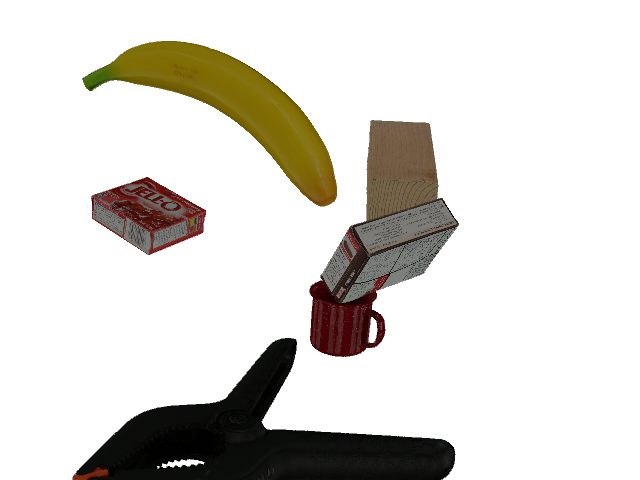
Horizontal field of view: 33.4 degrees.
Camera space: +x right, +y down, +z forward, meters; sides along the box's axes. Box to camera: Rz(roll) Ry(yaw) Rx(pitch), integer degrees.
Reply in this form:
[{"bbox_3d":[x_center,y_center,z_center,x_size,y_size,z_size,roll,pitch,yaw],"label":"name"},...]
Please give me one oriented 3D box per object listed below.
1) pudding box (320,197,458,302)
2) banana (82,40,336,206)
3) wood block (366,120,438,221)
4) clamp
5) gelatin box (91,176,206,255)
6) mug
[{"bbox_3d":[0.066,0.010,1.020,0.113,0.039,0.090,-19,-25,-32],"label":"pudding box"},{"bbox_3d":[-0.065,-0.092,0.744,0.198,0.069,0.037,26,-8,11],"label":"banana"},{"bbox_3d":[0.112,-0.089,1.506,0.091,0.090,0.206,3,29,0],"label":"wood block"},{"bbox_3d":[-0.050,0.113,0.622,0.209,0.036,0.165,-9,25,-31],"label":"clamp"},{"bbox_3d":[-0.169,-0.026,1.048,0.089,0.030,0.073,30,35,31],"label":"gelatin box"},{"bbox_3d":[0.038,0.111,1.466,0.117,0.081,0.093,17,25,30],"label":"mug"}]
